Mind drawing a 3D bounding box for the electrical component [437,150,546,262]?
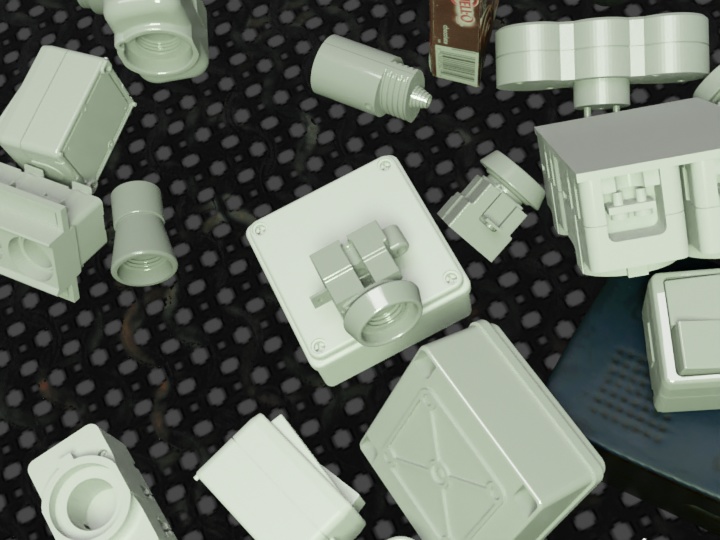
[{"bbox_3d":[0.084,-0.041,0.680,0.048,0.066,0.055,39,96,-12],"label":"electrical component"}]

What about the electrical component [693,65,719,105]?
[{"bbox_3d":[0.249,-0.106,0.693,0.066,0.048,0.055,-37,74,-7],"label":"electrical component"}]

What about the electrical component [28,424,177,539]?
[{"bbox_3d":[-0.155,0.145,0.649,0.050,0.055,0.089,-33,66,-5],"label":"electrical component"}]

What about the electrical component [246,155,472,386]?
[{"bbox_3d":[0.000,0.000,0.684,0.109,0.056,0.108,-27,66,-3],"label":"electrical component"}]

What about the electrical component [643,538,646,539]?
[{"bbox_3d":[0.168,0.186,0.585,0.081,0.042,0.063,15,72,16],"label":"electrical component"}]

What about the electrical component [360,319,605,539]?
[{"bbox_3d":[0.064,0.103,0.597,0.056,0.108,0.108,-18,60,-36],"label":"electrical component"}]

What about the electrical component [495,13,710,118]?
[{"bbox_3d":[0.160,-0.126,0.714,0.138,0.052,0.073,-2,92,10],"label":"electrical component"}]

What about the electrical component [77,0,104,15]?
[{"bbox_3d":[-0.198,-0.216,0.816,0.062,0.043,0.043,6,69,14],"label":"electrical component"}]

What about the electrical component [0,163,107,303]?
[{"bbox_3d":[-0.239,-0.036,0.732,0.121,0.078,0.063,19,43,17],"label":"electrical component"}]

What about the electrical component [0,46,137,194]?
[{"bbox_3d":[-0.208,-0.113,0.764,0.061,0.061,0.096,15,71,15],"label":"electrical component"}]

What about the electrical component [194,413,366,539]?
[{"bbox_3d":[-0.038,0.137,0.629,0.061,0.061,0.096,-44,67,-10],"label":"electrical component"}]

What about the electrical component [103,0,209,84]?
[{"bbox_3d":[-0.143,-0.177,0.762,0.054,0.095,0.059,-9,66,6],"label":"electrical component"}]

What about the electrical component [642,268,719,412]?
[{"bbox_3d":[0.198,0.034,0.553,0.096,0.061,0.061,-5,67,8],"label":"electrical component"}]

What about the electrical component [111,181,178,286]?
[{"bbox_3d":[-0.149,-0.027,0.730,0.044,0.044,0.065,-15,61,3],"label":"electrical component"}]

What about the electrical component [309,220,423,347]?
[{"bbox_3d":[0.005,0.011,0.622,0.066,0.048,0.055,-28,58,-3],"label":"electrical component"}]

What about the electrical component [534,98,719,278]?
[{"bbox_3d":[0.166,-0.050,0.613,0.105,0.186,0.060,-10,104,5],"label":"electrical component"}]

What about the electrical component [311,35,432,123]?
[{"bbox_3d":[0.012,-0.129,0.744,0.081,0.043,0.043,23,73,18],"label":"electrical component"}]

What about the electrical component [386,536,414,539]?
[{"bbox_3d":[0.027,0.201,0.592,0.054,0.059,0.095,-22,65,0],"label":"electrical component"}]
